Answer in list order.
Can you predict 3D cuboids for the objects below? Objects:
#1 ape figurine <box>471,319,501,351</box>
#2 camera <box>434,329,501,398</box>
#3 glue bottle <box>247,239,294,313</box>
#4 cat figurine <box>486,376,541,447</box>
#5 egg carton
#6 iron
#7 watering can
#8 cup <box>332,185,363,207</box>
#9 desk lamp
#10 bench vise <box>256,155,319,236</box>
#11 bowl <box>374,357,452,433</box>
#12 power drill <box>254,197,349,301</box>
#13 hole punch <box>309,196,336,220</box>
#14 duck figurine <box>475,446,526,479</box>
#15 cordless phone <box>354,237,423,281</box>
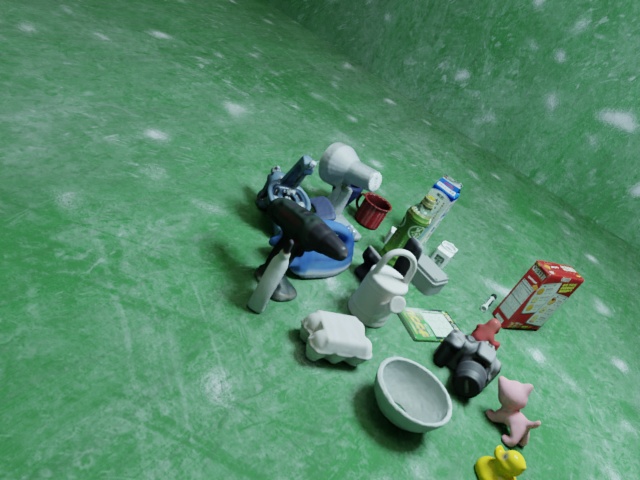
[{"bbox_3d":[0.429,0.239,1.461,0.076,0.092,0.077,11,34,-31],"label":"ape figurine"},{"bbox_3d":[0.336,0.282,1.298,0.143,0.100,0.137,36,29,9],"label":"camera"},{"bbox_3d":[-0.092,0.066,1.163,0.037,0.173,0.078,29,29,-2],"label":"glue bottle"},{"bbox_3d":[0.423,0.362,1.235,0.067,0.117,0.127,7,36,-36],"label":"cat figurine"},{"bbox_3d":[0.033,0.203,1.173,0.151,0.069,0.107,13,33,-29],"label":"egg carton"},{"bbox_3d":[0.013,0.005,1.390,0.259,0.141,0.118,1,40,-43],"label":"iron"},{"bbox_3d":[0.154,0.106,1.308,0.101,0.194,0.172,6,37,-37],"label":"watering can"},{"bbox_3d":[0.078,-0.142,1.731,0.091,0.095,0.118,45,32,25],"label":"cup"},{"bbox_3d":[0.072,-0.137,1.593,0.118,0.213,0.202,-6,45,-48],"label":"desk lamp"},{"bbox_3d":[-0.089,-0.141,1.443,0.122,0.219,0.207,-2,42,-44],"label":"bench vise"},{"bbox_3d":[0.169,0.314,1.118,0.168,0.074,0.167,23,30,-14],"label":"bowl"},{"bbox_3d":[-0.052,0.027,1.226,0.076,0.208,0.229,-5,45,-47],"label":"power drill"},{"bbox_3d":[-0.023,-0.066,1.520,0.101,0.091,0.108,11,34,-31],"label":"hole punch"},{"bbox_3d":[0.355,0.440,1.083,0.078,0.086,0.104,1,40,-42],"label":"duck figurine"},{"bbox_3d":[0.182,0.048,1.434,0.094,0.185,0.147,0,41,-43],"label":"cordless phone"}]
